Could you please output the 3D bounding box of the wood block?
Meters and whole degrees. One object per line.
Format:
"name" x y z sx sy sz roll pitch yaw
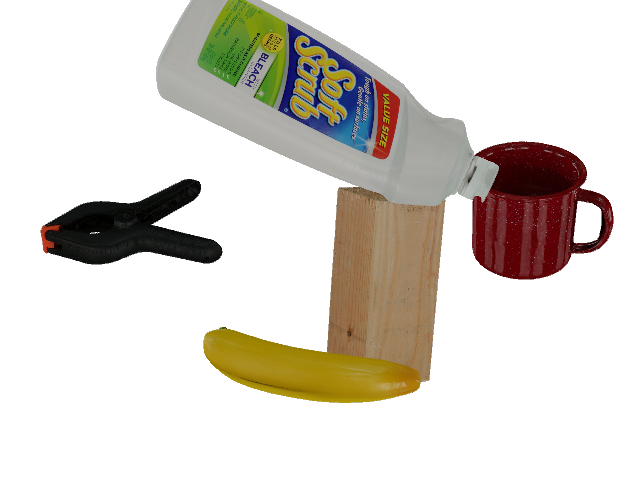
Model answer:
"wood block" 0.070 0.048 1.187 0.090 0.206 0.091 -3 14 -29

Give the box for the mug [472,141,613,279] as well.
"mug" 0.175 -0.021 0.855 0.117 0.081 0.093 10 35 20

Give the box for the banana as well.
"banana" -0.022 0.093 0.820 0.198 0.037 0.069 11 27 33

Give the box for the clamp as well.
"clamp" -0.185 -0.018 1.049 0.171 0.039 0.120 0 33 -9

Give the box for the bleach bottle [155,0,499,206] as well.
"bleach bottle" 0.012 -0.099 0.777 0.251 0.102 0.068 25 -19 5
